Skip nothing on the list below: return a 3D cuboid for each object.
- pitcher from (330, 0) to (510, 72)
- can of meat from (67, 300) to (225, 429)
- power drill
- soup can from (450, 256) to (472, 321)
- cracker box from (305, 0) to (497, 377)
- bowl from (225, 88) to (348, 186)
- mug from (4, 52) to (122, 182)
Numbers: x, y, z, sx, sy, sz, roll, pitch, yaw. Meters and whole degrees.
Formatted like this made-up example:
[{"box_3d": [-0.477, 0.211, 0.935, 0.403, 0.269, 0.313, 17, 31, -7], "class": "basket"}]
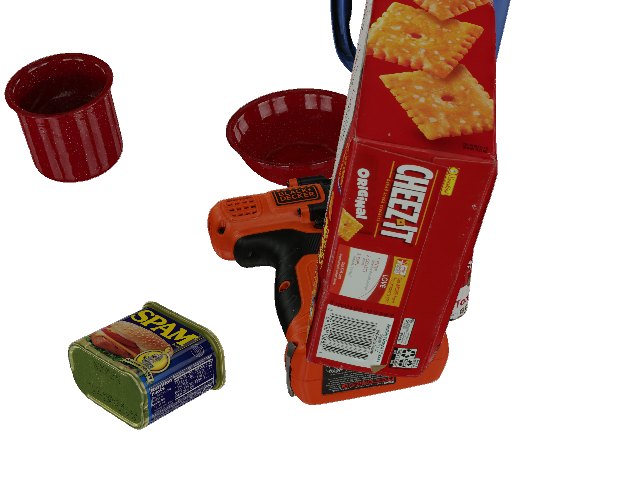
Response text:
[{"box_3d": [0.104, -0.190, 1.055, 0.144, 0.243, 0.149, -35, 59, -25], "class": "pitcher"}, {"box_3d": [-0.143, 0.101, 0.868, 0.102, 0.057, 0.083, 22, 34, 37], "class": "can of meat"}, {"box_3d": [0.024, 0.023, 0.754, 0.184, 0.057, 0.188, -11, 40, -11], "class": "power drill"}, {"box_3d": [0.149, 0.040, 1.299, 0.068, 0.102, 0.068, 0, 37, 0], "class": "soup can"}, {"box_3d": [0.047, -0.059, 0.575, 0.072, 0.213, 0.164, 10, -43, 0], "class": "cracker box"}, {"box_3d": [-0.024, -0.108, 1.202, 0.162, 0.055, 0.162, -3, 38, 2], "class": "bowl"}, {"box_3d": [-0.224, -0.113, 0.948, 0.093, 0.081, 0.117, -14, 45, -8], "class": "mug"}]
